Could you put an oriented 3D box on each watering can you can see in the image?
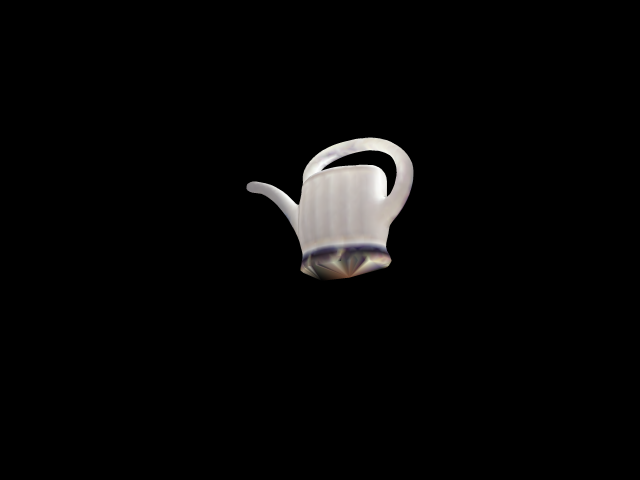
[{"bbox_3d":[0.003,-0.043,0.850,0.345,0.227,0.103,-12,-21,38],"label":"watering can"}]
